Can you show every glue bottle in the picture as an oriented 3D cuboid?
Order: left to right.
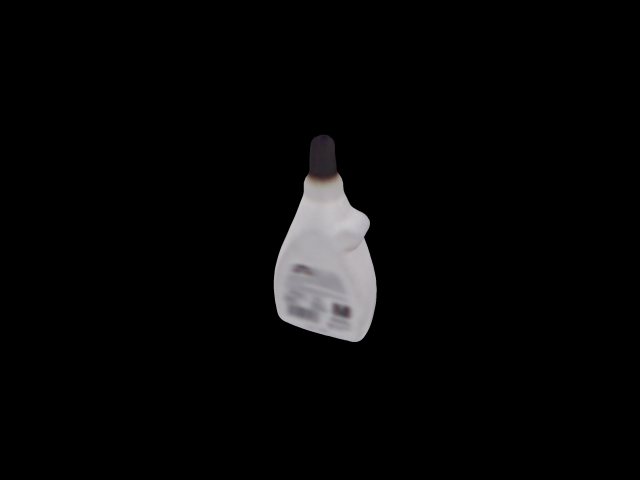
[{"bbox_3d":[0.004,0.001,0.400,0.078,0.173,0.037,15,46,15],"label":"glue bottle"}]
